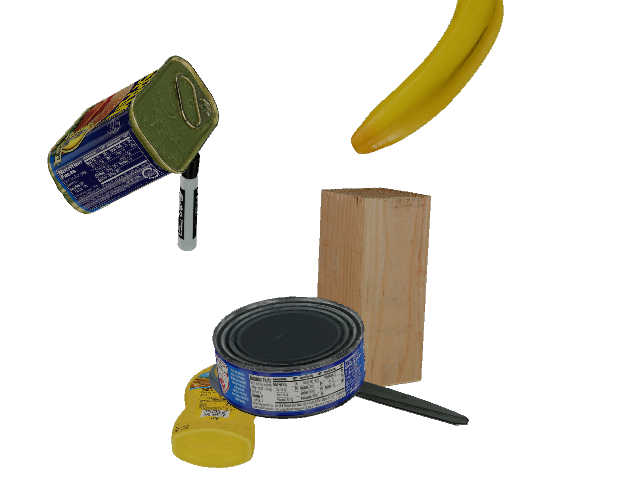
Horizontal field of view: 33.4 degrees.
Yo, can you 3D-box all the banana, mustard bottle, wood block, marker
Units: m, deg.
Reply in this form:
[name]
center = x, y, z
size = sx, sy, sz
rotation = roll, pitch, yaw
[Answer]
[banana]
center = 0.094, -0.141, 0.825
size = 0.070, 0.197, 0.037
rotation = 2, -36, 48
[mustard bottle]
center = -0.121, 0.201, 1.314
size = 0.096, 0.058, 0.191
rotation = 1, 25, 2
[wood block]
center = 0.056, 0.049, 1.176
size = 0.090, 0.206, 0.091
rotation = -4, 11, -34
[marker]
center = -0.129, -0.040, 1.044
size = 0.020, 0.121, 0.020
rotation = 5, 42, -4

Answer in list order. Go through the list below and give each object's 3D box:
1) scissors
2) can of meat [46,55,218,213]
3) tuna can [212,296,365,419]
[scissors]
center = 0.001, 0.114, 0.798
size = 0.202, 0.016, 0.096
rotation = 25, 39, 32
[can of meat]
center = -0.128, -0.071, 0.726
size = 0.084, 0.057, 0.102
rotation = -24, 23, 27
[tuna can]
center = -0.017, 0.065, 0.605
size = 0.086, 0.034, 0.086
rotation = -3, 23, 1
